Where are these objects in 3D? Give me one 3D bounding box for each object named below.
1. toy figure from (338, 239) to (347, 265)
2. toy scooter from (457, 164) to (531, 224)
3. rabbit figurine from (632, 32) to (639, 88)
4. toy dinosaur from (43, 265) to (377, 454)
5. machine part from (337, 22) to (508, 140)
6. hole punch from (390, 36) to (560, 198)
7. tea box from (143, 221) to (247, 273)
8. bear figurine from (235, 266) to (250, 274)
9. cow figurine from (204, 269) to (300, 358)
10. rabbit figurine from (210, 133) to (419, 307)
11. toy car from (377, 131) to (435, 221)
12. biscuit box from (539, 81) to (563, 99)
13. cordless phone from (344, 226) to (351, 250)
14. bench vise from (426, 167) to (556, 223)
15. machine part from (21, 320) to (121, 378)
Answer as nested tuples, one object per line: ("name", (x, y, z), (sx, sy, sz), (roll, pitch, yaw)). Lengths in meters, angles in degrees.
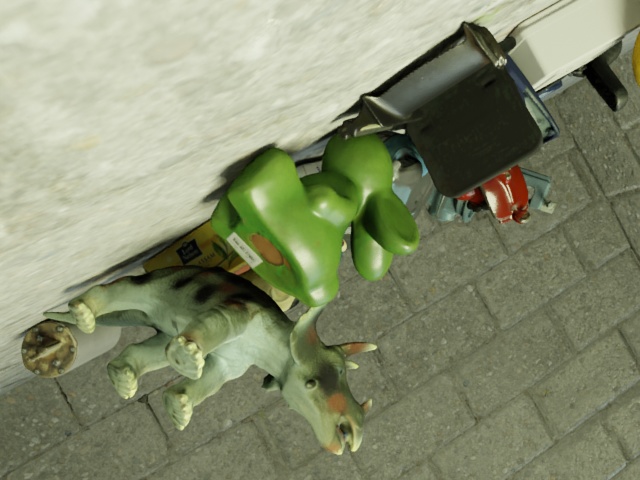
("toy figure", (-0.003, -0.001, 0.709), (0.064, 0.058, 0.154), (-35, 159, -8))
("toy scooter", (0.237, -0.079, 0.758), (0.075, 0.135, 0.184), (-29, 180, -9))
("rabbit figurine", (0.331, -0.194, 0.433), (0.162, 0.122, 0.173), (6, 131, -51))
("toy dinosaur", (-0.127, 0.084, 0.577), (0.405, 0.131, 0.192), (17, -151, 37))
("machine part", (0.082, -0.122, 0.434), (0.084, 0.039, 0.139), (-17, 173, -45))
("hole punch", (0.155, -0.114, 0.522), (0.142, 0.116, 0.092), (-31, 172, 39))
("tea box", (-0.131, 0.014, 0.691), (0.170, 0.068, 0.098), (-28, -179, 31))
("bear figurine", (-0.187, 0.058, 0.830), (0.196, 0.120, 0.131), (-54, 142, -16))
("cow figurine", (-0.111, 0.090, 0.712), (0.195, 0.085, 0.127), (-27, -172, 10))
("rabbit figurine", (0.015, -0.035, 0.480), (0.170, 0.159, 0.121), (-46, 178, -27))
("toy car", (0.075, -0.076, 0.617), (0.161, 0.103, 0.109), (-29, 147, -53))
("biscuit box", (0.222, -0.182, 0.737), (0.059, 0.063, 0.203), (-28, 179, -43))
("cordless phone", (0.045, -0.076, 0.818), (0.147, 0.088, 0.184), (-2, -128, 42))
("bench vise", (0.294, -0.118, 0.930), (0.129, 0.241, 0.223), (-13, 124, -64))
("machine part", (-0.361, 0.146, 0.796), (0.079, 0.079, 0.243), (-29, -179, -1))
